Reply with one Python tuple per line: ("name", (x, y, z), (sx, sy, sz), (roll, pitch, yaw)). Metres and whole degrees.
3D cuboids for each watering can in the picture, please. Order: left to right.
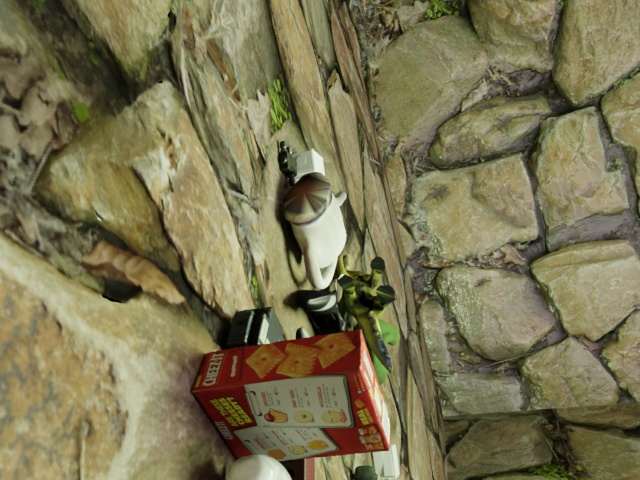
("watering can", (0.004, -0.058, 1.151), (0.356, 0.104, 0.219), (-78, 157, -45))

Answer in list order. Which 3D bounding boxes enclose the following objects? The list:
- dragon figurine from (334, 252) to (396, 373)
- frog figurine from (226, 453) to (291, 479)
("dragon figurine", (0.090, 0.176, 1.228), (0.237, 0.122, 0.420), (98, -13, -47))
("frog figurine", (-0.088, 0.316, 0.579), (0.156, 0.123, 0.140), (74, 31, -65))
